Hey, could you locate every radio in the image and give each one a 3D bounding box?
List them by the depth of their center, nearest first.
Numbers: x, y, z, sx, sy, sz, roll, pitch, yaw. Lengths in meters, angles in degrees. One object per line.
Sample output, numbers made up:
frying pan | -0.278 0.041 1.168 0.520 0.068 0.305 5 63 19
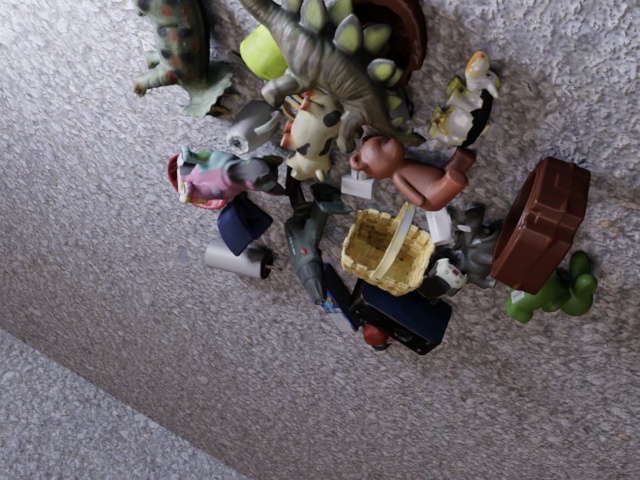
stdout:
radio | 0.187 0.160 1.258 0.230 0.131 0.073 31 137 -2

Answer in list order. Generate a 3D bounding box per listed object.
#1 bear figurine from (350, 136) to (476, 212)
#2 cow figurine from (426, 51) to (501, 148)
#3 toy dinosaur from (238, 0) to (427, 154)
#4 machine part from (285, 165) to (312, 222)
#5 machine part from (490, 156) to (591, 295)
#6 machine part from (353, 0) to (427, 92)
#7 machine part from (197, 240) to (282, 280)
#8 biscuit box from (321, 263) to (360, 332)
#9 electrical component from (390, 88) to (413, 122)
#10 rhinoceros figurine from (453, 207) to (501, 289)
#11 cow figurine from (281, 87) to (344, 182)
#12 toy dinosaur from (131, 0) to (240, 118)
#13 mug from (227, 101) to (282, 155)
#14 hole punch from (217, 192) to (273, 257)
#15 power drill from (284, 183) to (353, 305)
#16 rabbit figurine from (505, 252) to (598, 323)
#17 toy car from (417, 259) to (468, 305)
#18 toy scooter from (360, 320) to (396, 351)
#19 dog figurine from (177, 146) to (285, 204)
bear figurine | 0.165 -0.143 0.986 0.196 0.120 0.132 37 135 -1
cow figurine | 0.253 -0.224 0.888 0.098 0.068 0.167 24 142 -3
toy dinosaur | 0.000 -0.292 0.852 0.471 0.105 0.198 31 130 -18
machine part | -0.051 -0.102 1.141 0.039 0.139 0.084 0 139 -22
machine part | 0.371 -0.025 0.919 0.087 0.201 0.201 22 139 11
machine part | 0.091 -0.329 0.884 0.180 0.056 0.179 15 136 15
machine part | -0.215 0.051 1.414 0.243 0.079 0.079 13 136 19
biscuit box | 0.038 0.149 1.383 0.059 0.063 0.202 -10 125 37
electrical component | 0.138 -0.235 0.975 0.063 0.021 0.093 -3 129 30
rhinoceros figurine | 0.324 0.015 1.090 0.112 0.073 0.190 17 140 29
cow figurine | -0.008 -0.193 1.045 0.127 0.085 0.194 22 134 -11
toy dinosaur | -0.262 -0.385 0.987 0.192 0.131 0.404 2 129 10
mug | -0.130 -0.219 1.077 0.110 0.107 0.080 -3 131 34
hole punch | -0.198 -0.034 1.315 0.116 0.092 0.142 40 141 -6
power drill | -0.002 -0.004 1.169 0.086 0.232 0.207 -1 131 -25
rabbit figurine | 0.475 0.091 1.071 0.170 0.121 0.159 18 134 -15
toy car | 0.257 0.091 1.171 0.073 0.056 0.201 42 164 4
toy scooter | 0.167 0.208 1.361 0.184 0.075 0.135 -24 117 39
dog figurine | -0.186 -0.133 1.140 0.219 0.108 0.191 -1 175 -19
